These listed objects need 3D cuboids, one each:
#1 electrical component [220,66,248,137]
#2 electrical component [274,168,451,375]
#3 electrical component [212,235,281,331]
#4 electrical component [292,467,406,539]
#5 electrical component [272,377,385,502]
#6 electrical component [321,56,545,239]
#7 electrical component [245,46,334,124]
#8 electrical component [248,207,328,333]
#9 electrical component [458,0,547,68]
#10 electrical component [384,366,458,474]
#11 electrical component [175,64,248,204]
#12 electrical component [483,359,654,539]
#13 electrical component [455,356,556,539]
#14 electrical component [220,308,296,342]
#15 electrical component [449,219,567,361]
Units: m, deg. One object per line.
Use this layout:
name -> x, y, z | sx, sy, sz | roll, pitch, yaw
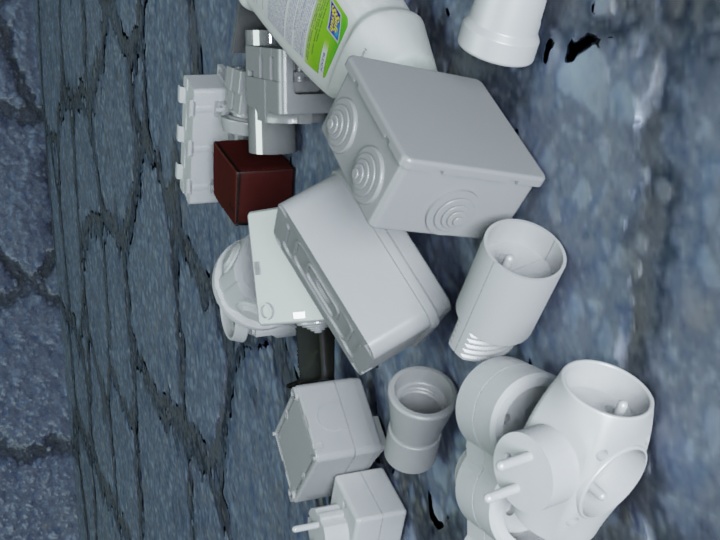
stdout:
electrical component -> -0.097, -0.147, 0.945 | 0.066, 0.048, 0.055 | -144, 59, -62
electrical component -> 0.000, 0.000, 0.668 | 0.113, 0.057, 0.078 | 58, 166, 9
electrical component -> -0.078, 0.007, 0.893 | 0.051, 0.080, 0.080 | -33, 65, 60
electrical component -> -0.014, 0.188, 0.781 | 0.047, 0.077, 0.065 | -123, 35, -49
electrical component -> -0.024, 0.131, 0.812 | 0.096, 0.061, 0.061 | 115, 143, -52
electrical component -> 0.035, -0.063, 0.569 | 0.048, 0.100, 0.099 | -61, 39, 35
electrical component -> -0.053, -0.143, 0.828 | 0.089, 0.050, 0.055 | -150, 58, -64
electrical component -> -0.032, -0.005, 0.765 | 0.100, 0.048, 0.099 | -6, 90, 38
electrical component -> 0.074, -0.130, 0.535 | 0.040, 0.040, 0.046 | -123, 40, -48
electrical component -> 0.036, 0.099, 0.685 | 0.044, 0.044, 0.065 | -117, 26, -42
electrical component -> -0.139, -0.125, 1.030 | 0.078, 0.063, 0.121 | -126, 37, -51
electrical component -> 0.088, 0.087, 0.489 | 0.044, 0.079, 0.077 | 43, 129, 40
electrical component -> 0.075, 0.113, 0.574 | 0.074, 0.052, 0.138 | -158, 64, -66
electrical component -> -0.091, 0.034, 0.959 | 0.078, 0.057, 0.058 | -166, 72, -67
electrical component -> 0.074, 0.017, 0.565 | 0.081, 0.043, 0.043 | 108, 148, -44
